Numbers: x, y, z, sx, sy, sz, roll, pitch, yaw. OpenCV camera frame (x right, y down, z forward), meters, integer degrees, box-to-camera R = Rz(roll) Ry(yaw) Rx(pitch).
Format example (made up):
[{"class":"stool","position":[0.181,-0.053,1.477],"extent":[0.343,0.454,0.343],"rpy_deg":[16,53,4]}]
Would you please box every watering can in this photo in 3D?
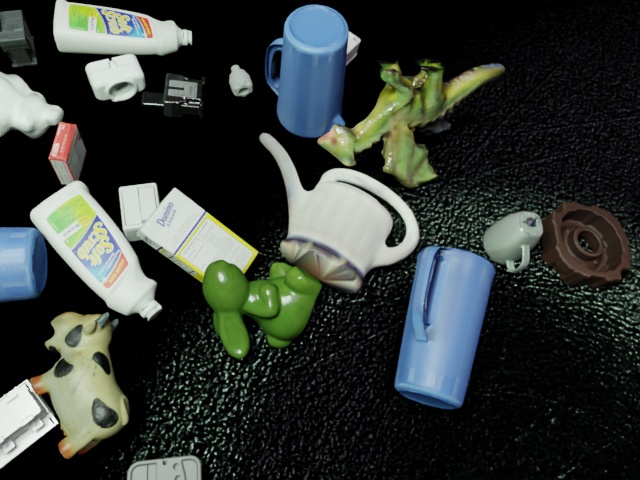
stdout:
[{"class":"watering can","position":[0.003,-0.046,0.909],"extent":[0.348,0.102,0.228],"rpy_deg":[27,62,6]}]

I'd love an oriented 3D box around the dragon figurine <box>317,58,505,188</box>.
[{"class":"dragon figurine","position":[0.191,-0.223,0.998],"extent":[0.411,0.239,0.124],"rpy_deg":[-7,22,-22]}]

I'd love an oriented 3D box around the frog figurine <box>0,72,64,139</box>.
[{"class":"frog figurine","position":[-0.533,-0.224,0.876],"extent":[0.159,0.119,0.141],"rpy_deg":[7,45,4]}]
